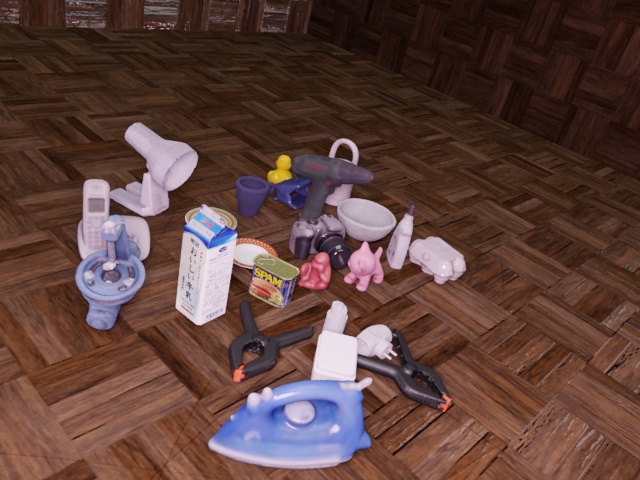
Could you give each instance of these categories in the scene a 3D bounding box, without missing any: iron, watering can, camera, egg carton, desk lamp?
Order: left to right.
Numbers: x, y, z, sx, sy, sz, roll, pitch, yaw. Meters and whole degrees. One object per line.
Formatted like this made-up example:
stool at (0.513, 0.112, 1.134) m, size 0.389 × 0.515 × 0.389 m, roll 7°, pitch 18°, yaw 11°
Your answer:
desk lamp at (-0.413, -0.169, 1.414) m, size 0.202 × 0.213 × 0.118 m, roll 25°, pitch 32°, yaw 18°
iron at (-0.039, 0.274, 0.908) m, size 0.259 × 0.141 × 0.118 m, roll 2°, pitch 32°, yaw -20°
camera at (0.013, 0.005, 1.423) m, size 0.143 × 0.101 × 0.136 m, roll -2°, pitch 34°, yaw -26°
watering can at (0.058, -0.204, 1.700) m, size 0.101 × 0.194 × 0.173 m, roll 19°, pitch 30°, yaw 8°
egg carton at (0.306, 0.050, 1.508) m, size 0.107 × 0.069 × 0.150 m, roll -11°, pitch 39°, yaw -37°

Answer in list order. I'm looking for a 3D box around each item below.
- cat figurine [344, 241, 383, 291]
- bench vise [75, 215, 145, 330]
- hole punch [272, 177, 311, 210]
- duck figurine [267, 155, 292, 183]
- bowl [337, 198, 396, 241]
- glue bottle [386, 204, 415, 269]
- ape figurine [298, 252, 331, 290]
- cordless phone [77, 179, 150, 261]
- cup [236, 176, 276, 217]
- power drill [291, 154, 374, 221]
cat figurine at (0.110, 0.055, 1.364) m, size 0.067 × 0.118 × 0.128 m, roll 32°, pitch 34°, yaw 27°
bench vise at (-0.395, 0.030, 1.083) m, size 0.122 × 0.220 × 0.207 m, roll 1°, pitch 33°, yaw -22°
hole punch at (-0.072, -0.152, 1.658) m, size 0.100 × 0.091 × 0.109 m, roll 29°, pitch 33°, yaw 23°
duck figurine at (-0.117, -0.216, 1.751) m, size 0.077 × 0.086 × 0.105 m, roll 21°, pitch 31°, yaw 10°
bowl at (0.120, -0.044, 1.579) m, size 0.167 × 0.075 × 0.167 m, roll 11°, pitch 30°, yaw -6°
glue bottle at (0.214, -0.014, 1.471) m, size 0.037 × 0.173 × 0.078 m, roll 9°, pitch 30°, yaw -9°
ape figurine at (-0.004, 0.068, 1.318) m, size 0.076 × 0.092 × 0.077 m, roll -12°, pitch 39°, yaw -38°
cordless phone at (-0.436, -0.041, 1.218) m, size 0.148 × 0.185 × 0.094 m, roll -4°, pitch 35°, yaw -28°
cup at (-0.176, -0.114, 1.546) m, size 0.118 × 0.095 × 0.091 m, roll -9°, pitch 38°, yaw -35°
power drill at (0.020, -0.130, 1.545) m, size 0.229 × 0.208 × 0.076 m, roll 25°, pitch 32°, yaw 17°
